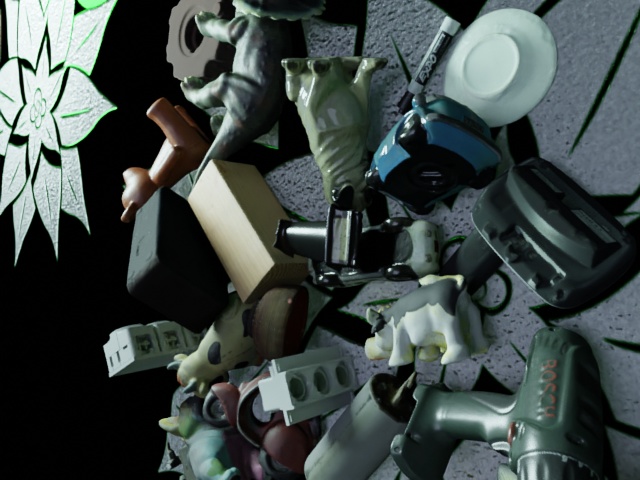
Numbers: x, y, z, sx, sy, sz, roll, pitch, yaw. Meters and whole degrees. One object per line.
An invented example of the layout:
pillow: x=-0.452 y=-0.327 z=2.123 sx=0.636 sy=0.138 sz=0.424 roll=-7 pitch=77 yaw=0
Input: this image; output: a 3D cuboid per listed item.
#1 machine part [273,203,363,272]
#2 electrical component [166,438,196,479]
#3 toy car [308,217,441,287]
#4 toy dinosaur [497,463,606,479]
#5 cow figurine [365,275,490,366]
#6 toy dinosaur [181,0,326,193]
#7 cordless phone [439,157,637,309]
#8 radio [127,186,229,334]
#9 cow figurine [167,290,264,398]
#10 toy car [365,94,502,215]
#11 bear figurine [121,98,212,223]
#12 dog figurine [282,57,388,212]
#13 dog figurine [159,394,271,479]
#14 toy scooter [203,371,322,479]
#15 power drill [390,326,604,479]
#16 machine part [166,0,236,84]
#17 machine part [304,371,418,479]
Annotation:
machine part: x=-0.001 y=-0.002 z=0.679 sx=0.139 sy=0.039 sz=0.084 roll=-1 pitch=90 yaw=44
electrical component: x=-0.230 y=0.385 z=0.944 sx=0.102 sy=0.045 sz=0.078 roll=-28 pitch=70 yaw=38
toy car: x=0.060 y=0.019 z=0.679 sx=0.202 sy=0.056 sz=0.073 roll=-11 pitch=76 yaw=45
toy dinosaur: x=0.215 y=0.281 z=0.448 sx=0.472 sy=0.198 sz=0.105 roll=-21 pitch=116 yaw=37
cow figurine: x=0.107 y=0.094 z=0.619 sx=0.167 sy=0.068 sz=0.098 roll=-19 pitch=79 yaw=51
toy dinosaur: x=-0.099 y=-0.243 z=0.793 sx=0.192 sy=0.131 sz=0.404 roll=23 pitch=111 yaw=41
cordless phone: x=0.202 y=0.023 z=0.550 sx=0.147 sy=0.089 sz=0.184 roll=54 pitch=134 yaw=28
radio: x=-0.215 y=0.021 z=0.818 sx=0.073 sy=0.131 sz=0.230 roll=-43 pitch=33 yaw=14
cow figurine: x=-0.146 y=0.163 z=0.816 sx=0.086 sy=0.127 sz=0.194 roll=44 pitch=115 yaw=37
toy car: x=0.125 y=-0.102 z=0.595 sx=0.161 sy=0.109 sz=0.103 roll=-40 pitch=26 yaw=59
bear figurine: x=-0.281 y=-0.127 z=0.921 sx=0.196 sy=0.120 sz=0.132 roll=-40 pitch=90 yaw=9
dog figurine: x=0.013 y=-0.141 z=0.707 sx=0.172 sy=0.121 sz=0.190 roll=-119 pitch=27 yaw=-66
dog figurine: x=-0.173 y=0.352 z=0.858 sx=0.219 sy=0.108 sz=0.191 roll=22 pitch=107 yaw=45
toy scooter: x=-0.065 y=0.242 z=0.764 sx=0.184 sy=0.075 sz=0.135 roll=37 pitch=88 yaw=7
power drill: x=0.161 y=0.190 z=0.502 sx=0.086 sy=0.232 sz=0.207 roll=39 pitch=144 yaw=-9
machine part: x=-0.198 y=-0.348 z=0.917 sx=0.180 sy=0.056 sz=0.179 roll=0 pitch=91 yaw=43
machine part: x=0.051 y=0.248 z=0.671 sx=0.079 sy=0.079 sz=0.243 roll=47 pitch=119 yaw=32
